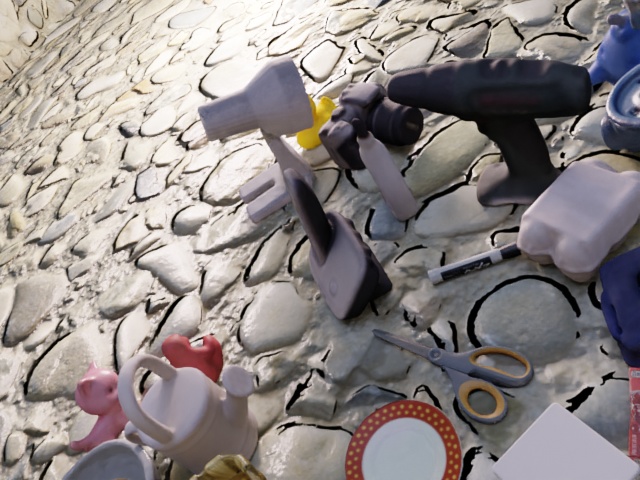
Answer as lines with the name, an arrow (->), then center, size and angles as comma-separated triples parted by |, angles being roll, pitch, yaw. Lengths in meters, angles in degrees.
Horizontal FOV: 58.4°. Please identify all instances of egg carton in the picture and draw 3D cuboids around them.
egg carton -> 0.304, -0.026, 0.658 | 0.150, 0.070, 0.107 | -45, 43, -10

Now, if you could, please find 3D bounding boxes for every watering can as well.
watering can -> -0.156, 0.195, 0.665 | 0.173, 0.195, 0.100 | -38, 42, -2

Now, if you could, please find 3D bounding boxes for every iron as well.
iron -> 0.471, -0.293, 0.737 | 0.258, 0.142, 0.118 | -36, 42, 0

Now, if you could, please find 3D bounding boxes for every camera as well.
camera -> 0.086, -0.191, 0.927 | 0.136, 0.101, 0.143 | 25, 69, 44

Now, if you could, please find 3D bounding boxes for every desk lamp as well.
desk lamp -> -0.087, -0.167, 0.934 | 0.203, 0.214, 0.117 | -34, 42, 3

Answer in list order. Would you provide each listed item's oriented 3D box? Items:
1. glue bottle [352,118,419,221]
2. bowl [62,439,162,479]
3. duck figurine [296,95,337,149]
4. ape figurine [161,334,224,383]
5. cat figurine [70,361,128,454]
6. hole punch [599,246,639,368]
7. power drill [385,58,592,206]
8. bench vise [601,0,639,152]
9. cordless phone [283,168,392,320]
glue bottle -> 0.083, -0.104, 0.796 | 0.037, 0.174, 0.078 | -33, 42, 3
bowl -> -0.248, 0.335, 0.690 | 0.167, 0.075, 0.167 | -18, 45, 19
duck figurine -> -0.017, -0.230, 1.042 | 0.077, 0.086, 0.105 | 18, 64, 42
ape figurine -> -0.181, 0.161, 0.790 | 0.077, 0.092, 0.076 | -26, 43, 11
cat figurine -> -0.301, 0.234, 0.783 | 0.067, 0.118, 0.128 | -11, 48, 25
hole punch -> 0.326, 0.056, 0.553 | 0.101, 0.091, 0.108 | -16, 46, 21
power drill -> 0.216, -0.137, 0.711 | 0.228, 0.209, 0.076 | -3, 51, 31
bench vise -> 0.412, -0.190, 0.623 | 0.206, 0.220, 0.121 | -11, 48, 25
cordless phone -> 0.007, 0.003, 0.740 | 0.094, 0.186, 0.147 | -35, 42, 1
